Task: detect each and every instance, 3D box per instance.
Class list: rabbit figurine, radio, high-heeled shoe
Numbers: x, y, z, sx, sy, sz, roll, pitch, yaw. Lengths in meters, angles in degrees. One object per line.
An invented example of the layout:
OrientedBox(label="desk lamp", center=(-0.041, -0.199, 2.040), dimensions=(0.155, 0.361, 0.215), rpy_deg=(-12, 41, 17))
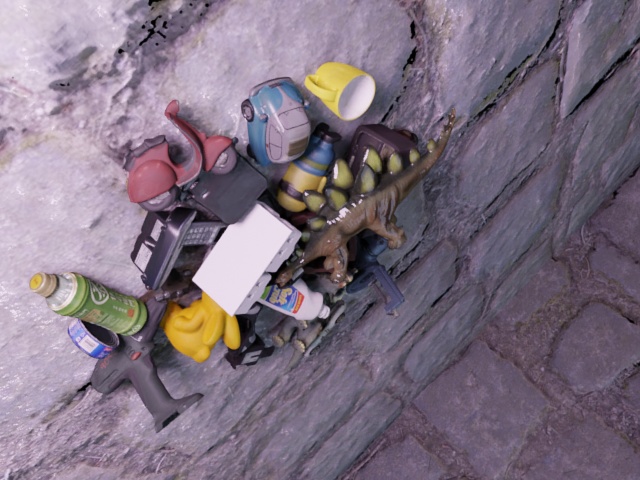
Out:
OrientedBox(label="rabbit figurine", center=(-0.224, 0.147, 1.058), dimensions=(0.121, 0.163, 0.173), rpy_deg=(20, 114, -45))
OrientedBox(label="radio", center=(0.111, -0.131, 1.172), dimensions=(0.073, 0.131, 0.229), rpy_deg=(-12, 135, -42))
OrientedBox(label="high-heeled shoe", center=(-0.190, 0.189, 1.198), dimensions=(0.145, 0.086, 0.248), rpy_deg=(-57, 163, -8))

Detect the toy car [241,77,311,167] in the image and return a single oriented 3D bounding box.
OrientedBox(label="toy car", center=(-0.068, -0.188, 0.928), dimensions=(0.109, 0.103, 0.161), rpy_deg=(-24, 139, -31))

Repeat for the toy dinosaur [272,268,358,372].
OrientedBox(label="toy dinosaur", center=(-0.022, 0.178, 1.380), dimensions=(0.192, 0.131, 0.404), rpy_deg=(-35, 157, -35))

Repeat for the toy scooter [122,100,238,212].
OrientedBox(label="toy scooter", center=(-0.228, -0.133, 0.821), dimensions=(0.184, 0.075, 0.135), rpy_deg=(-29, 123, -4))

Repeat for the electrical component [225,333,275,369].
OrientedBox(label="electrical component", center=(-0.173, 0.279, 1.368), dimensions=(0.119, 0.048, 0.074), rpy_deg=(-7, 131, -47))

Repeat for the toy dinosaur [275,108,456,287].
OrientedBox(label="toy dinosaur", center=(0.095, -0.070, 1.043), dimensions=(0.471, 0.105, 0.198), rpy_deg=(-37, 125, -7))

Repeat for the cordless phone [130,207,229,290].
OrientedBox(label="cordless phone", center=(-0.230, 0.012, 0.969), dimensions=(0.184, 0.089, 0.146), rpy_deg=(-1, 127, -51))

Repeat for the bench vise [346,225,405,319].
OrientedBox(label="bench vise", center=(0.145, 0.084, 1.370), dimensions=(0.223, 0.241, 0.129), rpy_deg=(-42, 157, 23))

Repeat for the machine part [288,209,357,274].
OrientedBox(label="machine part", center=(-0.002, -0.004, 1.168), dimensions=(0.179, 0.056, 0.179), rpy_deg=(2, 130, 2))

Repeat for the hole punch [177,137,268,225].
OrientedBox(label="hole punch", center=(-0.169, -0.105, 0.933), dimensions=(0.142, 0.092, 0.115), rpy_deg=(-46, 118, 4))

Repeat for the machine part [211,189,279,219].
OrientedBox(label="machine part", center=(-0.147, -0.050, 1.048), dimensions=(0.139, 0.039, 0.084), rpy_deg=(-32, 140, -19))

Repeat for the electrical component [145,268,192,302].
OrientedBox(label="electrical component", center=(-0.278, 0.084, 1.014), dimensions=(0.094, 0.063, 0.021), rpy_deg=(-20, 139, -39))

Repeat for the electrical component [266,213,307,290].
OrientedBox(label="electrical component", center=(-0.087, 0.030, 1.081), dimensions=(0.115, 0.058, 0.134), rpy_deg=(-39, 107, -39))

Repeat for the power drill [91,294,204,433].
OrientedBox(label="power drill", center=(-0.317, 0.245, 1.020), dimensions=(0.232, 0.207, 0.086), rpy_deg=(-43, 179, 13))

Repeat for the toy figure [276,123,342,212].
OrientedBox(label="toy figure", center=(-0.027, -0.139, 1.052), dimensions=(0.089, 0.082, 0.180), rpy_deg=(-1, 131, -40))

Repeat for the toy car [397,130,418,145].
OrientedBox(label="toy car", center=(0.173, -0.168, 1.284), dimensions=(0.089, 0.053, 0.202), rpy_deg=(-19, 137, -42))

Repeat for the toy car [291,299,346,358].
OrientedBox(label="toy car", center=(-0.005, 0.239, 1.498), dimensions=(0.201, 0.074, 0.056), rpy_deg=(-52, 151, 7))
